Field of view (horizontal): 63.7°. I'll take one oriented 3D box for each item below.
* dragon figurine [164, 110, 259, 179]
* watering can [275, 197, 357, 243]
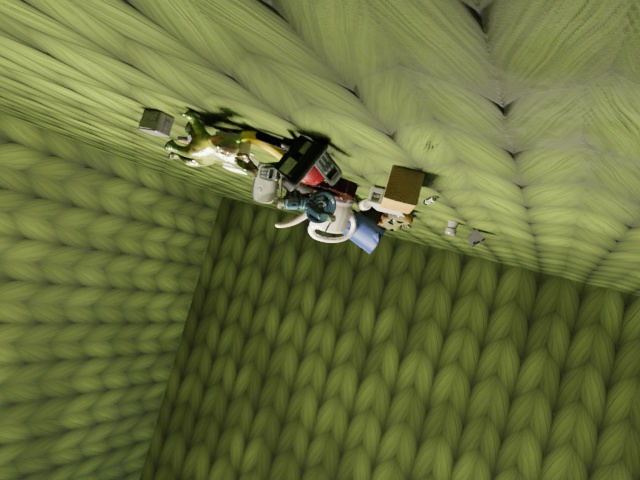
[{"bbox_3d":[-0.286,-0.224,1.425,0.242,0.123,0.407,29,170,-2],"label":"dragon figurine"},{"bbox_3d":[0.006,-0.104,2.074,0.347,0.222,0.105,12,-166,-25],"label":"watering can"}]
